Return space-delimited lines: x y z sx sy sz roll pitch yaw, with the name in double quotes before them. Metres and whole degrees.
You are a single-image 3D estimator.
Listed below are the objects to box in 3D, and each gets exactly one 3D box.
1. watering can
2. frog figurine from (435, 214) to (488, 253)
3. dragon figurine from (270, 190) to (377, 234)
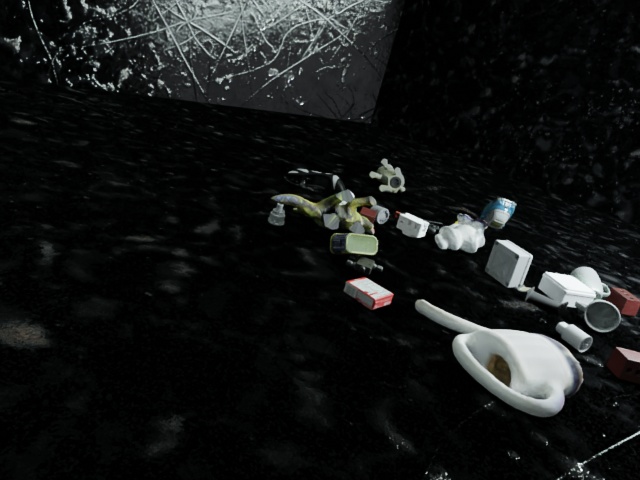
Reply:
"watering can" 0.345 0.211 0.995 0.224 0.102 0.353 7 21 -24
"frog figurine" 0.455 -0.003 1.683 0.161 0.120 0.139 -38 56 -21
"dragon figurine" 0.005 -0.075 1.493 0.409 0.123 0.241 12 -10 -27
